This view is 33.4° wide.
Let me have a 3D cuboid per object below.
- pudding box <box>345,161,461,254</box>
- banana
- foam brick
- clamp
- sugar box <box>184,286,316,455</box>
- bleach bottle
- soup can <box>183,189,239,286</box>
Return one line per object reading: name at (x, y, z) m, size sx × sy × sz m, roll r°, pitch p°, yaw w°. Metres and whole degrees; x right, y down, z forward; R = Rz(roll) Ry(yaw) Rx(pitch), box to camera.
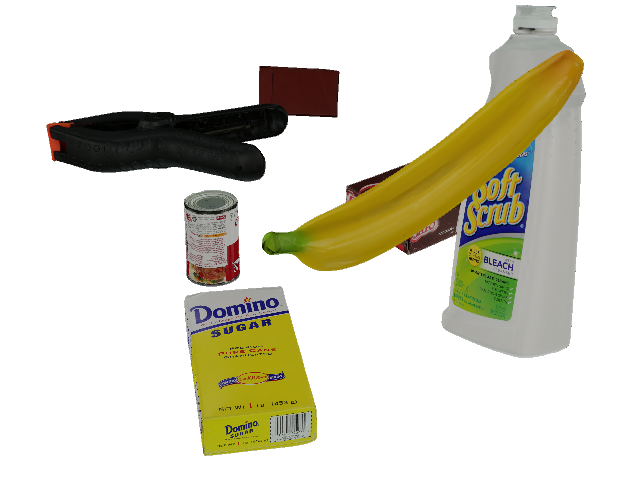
pudding box at (0.093, -0.035, 1.026) m, size 0.113 × 0.039 × 0.090 m, roll -20°, pitch 40°, yaw -37°
banana at (0.062, -0.034, 0.593) m, size 0.198 × 0.037 × 0.069 m, roll -33°, pitch -12°, yaw -1°
foam brick at (-0.024, -0.162, 1.162) m, size 0.078 × 0.051 × 0.053 m, roll 0°, pitch 11°, yaw -18°
clamp at (-0.105, -0.074, 0.762) m, size 0.171 × 0.039 × 0.120 m, roll 6°, pitch 18°, yaw 14°
sugar box at (-0.064, 0.105, 0.913) m, size 0.093 × 0.048 × 0.176 m, roll -5°, pitch 34°, yaw -11°
bleach bottle at (0.146, -0.046, 0.792) m, size 0.067 × 0.251 × 0.103 m, roll -8°, pitch 16°, yaw -34°
soup can at (-0.135, -0.004, 1.323) m, size 0.068 × 0.102 × 0.068 m, roll 1°, pitch 26°, yaw 0°
